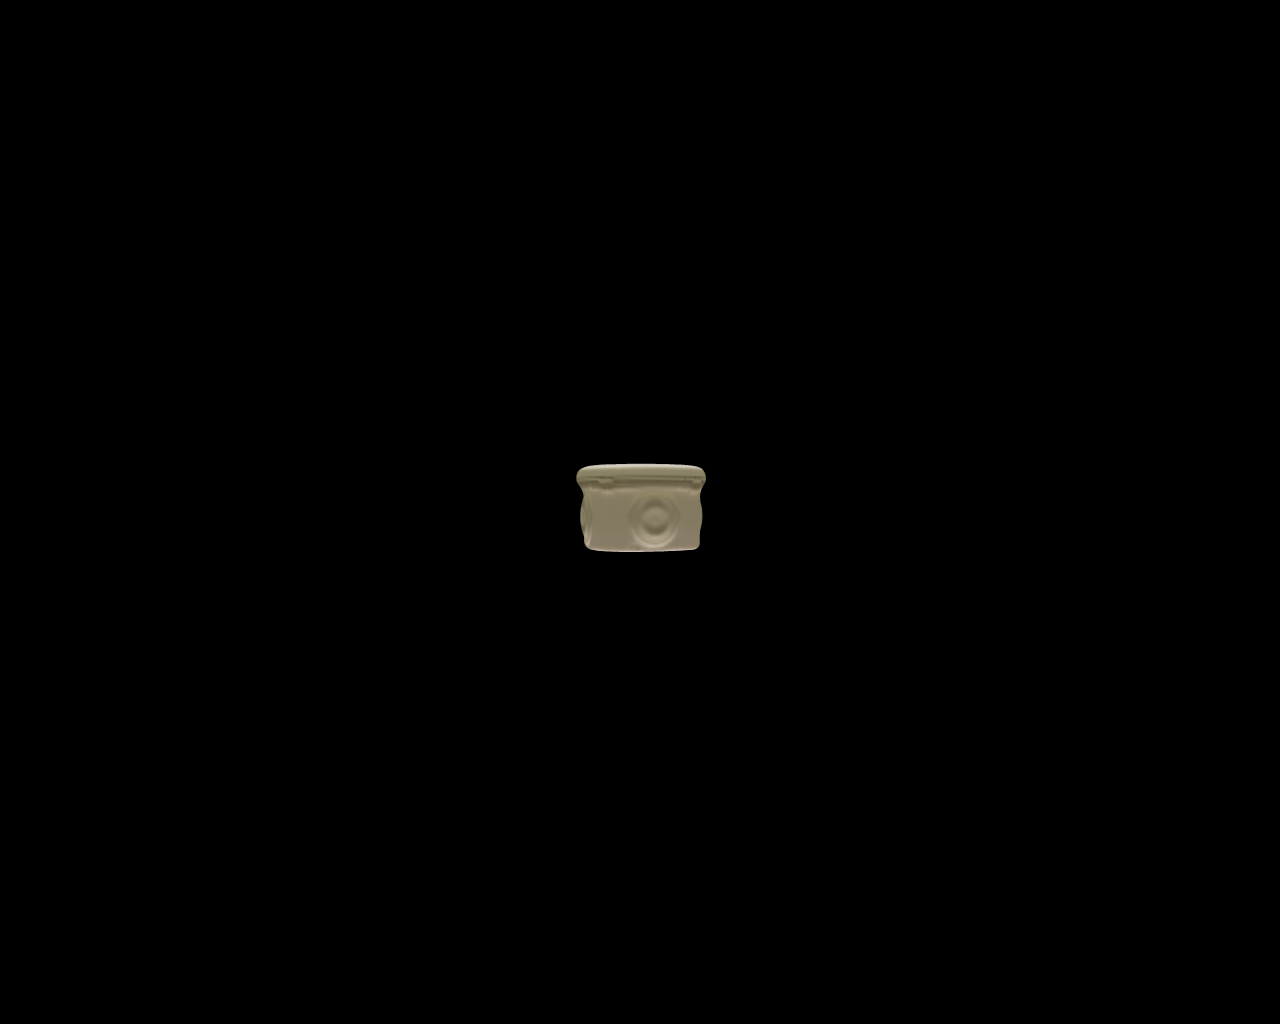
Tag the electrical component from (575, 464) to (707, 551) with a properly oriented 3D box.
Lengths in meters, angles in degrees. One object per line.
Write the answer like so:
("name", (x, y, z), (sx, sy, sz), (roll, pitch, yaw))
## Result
("electrical component", (0.001, -0.003, 0.650), (0.080, 0.051, 0.080), (0, 0, 0))
